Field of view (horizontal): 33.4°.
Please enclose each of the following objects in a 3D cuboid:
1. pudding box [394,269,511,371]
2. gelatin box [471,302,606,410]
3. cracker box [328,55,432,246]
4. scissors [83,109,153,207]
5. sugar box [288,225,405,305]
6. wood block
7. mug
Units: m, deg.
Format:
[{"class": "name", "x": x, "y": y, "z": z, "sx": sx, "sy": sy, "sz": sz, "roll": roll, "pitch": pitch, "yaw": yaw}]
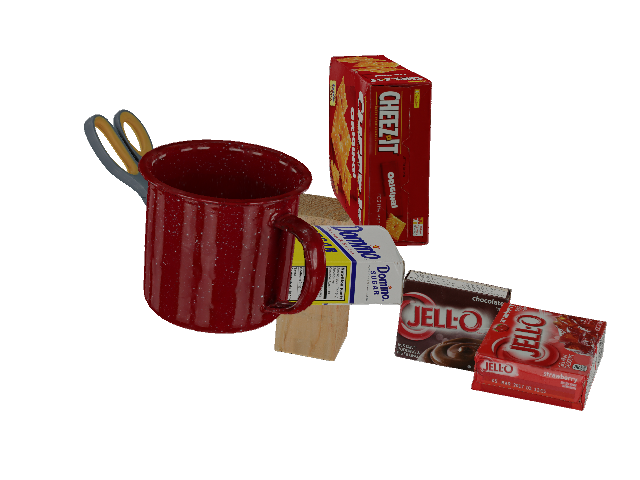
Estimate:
[{"class": "pudding box", "x": 0.139, "y": 0.086, "z": 1.127, "sx": 0.113, "sy": 0.090, "sz": 0.039, "roll": 9, "pitch": 21, "yaw": 11}, {"class": "gelatin box", "x": 0.147, "y": 0.075, "z": 0.713, "sx": 0.073, "sy": 0.030, "sz": 0.089, "roll": 10, "pitch": 23, "yaw": 20}, {"class": "cracker box", "x": 0.058, "y": -0.102, "z": 1.125, "sx": 0.072, "sy": 0.164, "sz": 0.214, "roll": -3, "pitch": 17, "yaw": -8}, {"class": "scissors", "x": -0.160, "y": -0.048, "z": 1.052, "sx": 0.016, "sy": 0.201, "sz": 0.096, "roll": -25, "pitch": 26, "yaw": 25}, {"class": "sugar box", "x": -0.025, "y": 0.019, "z": 0.887, "sx": 0.176, "sy": 0.048, "sz": 0.093, "roll": -3, "pitch": 20, "yaw": -8}, {"class": "wood block", "x": -0.005, "y": 0.049, "z": 1.480, "sx": 0.090, "sy": 0.206, "sz": 0.090, "roll": 9, "pitch": 22, "yaw": 10}, {"class": "mug", "x": -0.045, "y": 0.002, "z": 0.580, "sx": 0.117, "sy": 0.081, "sz": 0.093, "roll": 22, "pitch": 28, "yaw": 30}]
